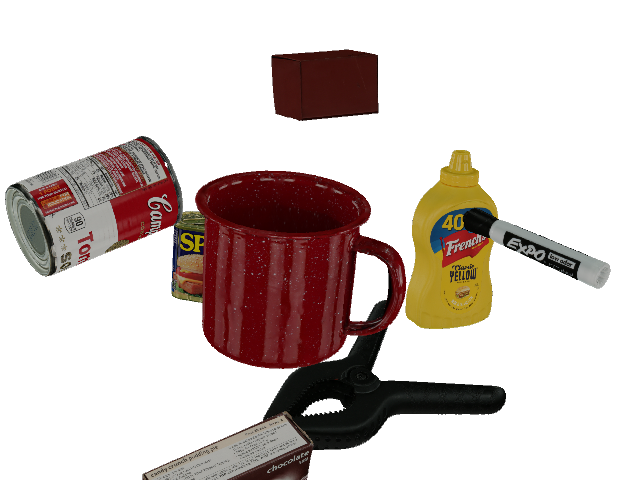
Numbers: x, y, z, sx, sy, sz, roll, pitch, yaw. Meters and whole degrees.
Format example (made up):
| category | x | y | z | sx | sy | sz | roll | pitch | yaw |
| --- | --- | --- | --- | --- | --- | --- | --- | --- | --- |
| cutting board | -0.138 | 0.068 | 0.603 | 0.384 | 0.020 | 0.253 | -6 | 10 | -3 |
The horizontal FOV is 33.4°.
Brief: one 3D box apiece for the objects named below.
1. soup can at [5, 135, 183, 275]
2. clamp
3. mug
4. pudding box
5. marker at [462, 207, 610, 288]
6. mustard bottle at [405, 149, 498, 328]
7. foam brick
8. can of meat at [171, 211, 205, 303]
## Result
| category | x | y | z | sx | sy | sz | roll | pitch | yaw |
| --- | --- | --- | --- | --- | --- | --- | --- | --- | --- |
| soup can | -0.156 | -0.024 | 0.735 | 0.102 | 0.068 | 0.069 | -25 | 13 | -30 |
| clamp | 0.045 | 0.133 | 0.920 | 0.209 | 0.036 | 0.165 | -26 | 43 | -36 |
| mug | -0.011 | 0.018 | 0.574 | 0.117 | 0.081 | 0.093 | 11 | 24 | 14 |
| pudding box | -0.063 | 0.172 | 0.710 | 0.113 | 0.090 | 0.039 | -21 | 49 | -31 |
| marker | 0.152 | 0.003 | 0.769 | 0.121 | 0.020 | 0.020 | 27 | 18 | 39 |
| mustard bottle | 0.144 | -0.003 | 1.150 | 0.096 | 0.192 | 0.058 | -6 | 20 | -22 |
| foam brick | 0.004 | -0.133 | 0.909 | 0.078 | 0.051 | 0.053 | -9 | 18 | -27 |
| can of meat | -0.106 | 0.020 | 1.119 | 0.102 | 0.084 | 0.057 | 9 | 16 | 13 |
